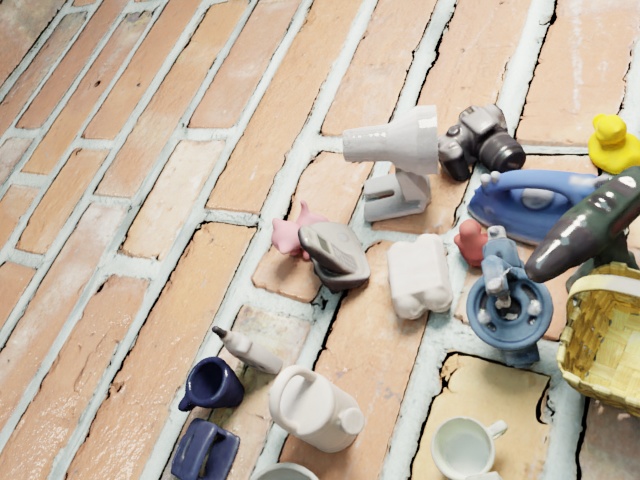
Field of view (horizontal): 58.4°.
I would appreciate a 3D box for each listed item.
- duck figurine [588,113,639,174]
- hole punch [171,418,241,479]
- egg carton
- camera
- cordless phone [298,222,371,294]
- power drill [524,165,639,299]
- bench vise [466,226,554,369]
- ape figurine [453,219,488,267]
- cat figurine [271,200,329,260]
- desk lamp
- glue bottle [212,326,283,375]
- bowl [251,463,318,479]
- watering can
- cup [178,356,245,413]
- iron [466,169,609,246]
[{"bbox_3d":[0.486,-0.166,0.946,0.077,0.086,0.104,-29,50,10],"label":"duck figurine"},{"bbox_3d":[-0.211,0.368,0.989,0.100,0.091,0.109,7,64,33],"label":"hole punch"},{"bbox_3d":[0.170,0.062,0.987,0.107,0.070,0.150,-18,53,19],"label":"egg carton"},{"bbox_3d":[0.296,-0.171,1.047,0.143,0.101,0.136,-35,49,5],"label":"camera"},{"bbox_3d":[0.010,0.004,1.040,0.094,0.186,0.147,-31,50,9],"label":"cordless phone"},{"bbox_3d":[0.387,0.013,0.804,0.230,0.209,0.075,-46,49,-4],"label":"power drill"},{"bbox_3d":[0.255,0.063,0.839,0.121,0.220,0.207,-28,50,11],"label":"bench vise"},{"bbox_3d":[0.260,-0.002,0.964,0.077,0.092,0.076,8,65,33],"label":"ape figurine"},{"bbox_3d":[-0.049,-0.019,1.132,0.067,0.118,0.128,15,68,36],"label":"cat figurine"},{"bbox_3d":[0.140,-0.138,1.039,0.202,0.214,0.118,-12,55,23],"label":"desk lamp"},{"bbox_3d":[-0.137,0.189,1.010,0.077,0.174,0.037,9,65,34],"label":"glue bottle"},{"bbox_3d":[-0.046,0.430,0.866,0.167,0.075,0.167,-14,54,21],"label":"bowl"},{"bbox_3d":[-0.010,0.255,0.881,0.172,0.195,0.101,-12,55,23],"label":"watering can"},{"bbox_3d":[-0.189,0.277,1.034,0.118,0.095,0.091,-43,49,-2],"label":"cup"},{"bbox_3d":[0.345,-0.071,0.927,0.257,0.142,0.119,9,65,34],"label":"iron"}]
